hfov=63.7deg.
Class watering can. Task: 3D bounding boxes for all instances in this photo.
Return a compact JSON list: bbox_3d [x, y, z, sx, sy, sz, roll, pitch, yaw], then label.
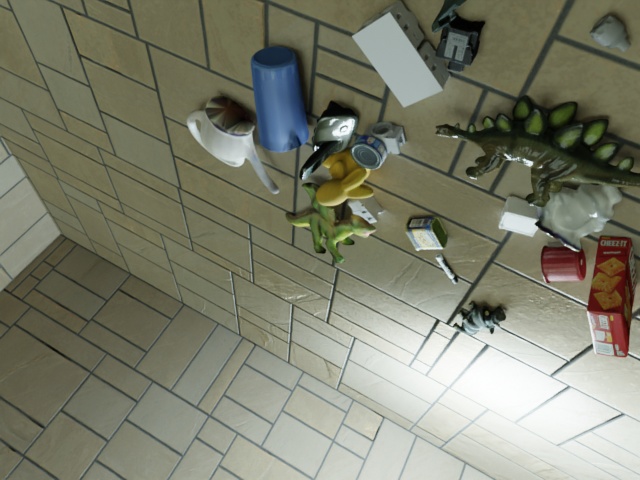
[{"bbox_3d":[-0.243,-0.285,1.516,0.348,0.106,0.220,34,-32,1],"label":"watering can"}]

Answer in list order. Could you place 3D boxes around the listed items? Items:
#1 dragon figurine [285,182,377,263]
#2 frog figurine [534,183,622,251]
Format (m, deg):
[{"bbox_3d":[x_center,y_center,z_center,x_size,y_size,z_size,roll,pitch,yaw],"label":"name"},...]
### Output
[{"bbox_3d":[0.005,-0.079,1.578,0.414,0.237,0.124,27,51,37],"label":"dragon figurine"},{"bbox_3d":[0.552,-0.072,1.101,0.138,0.157,0.124,39,23,12],"label":"frog figurine"}]
